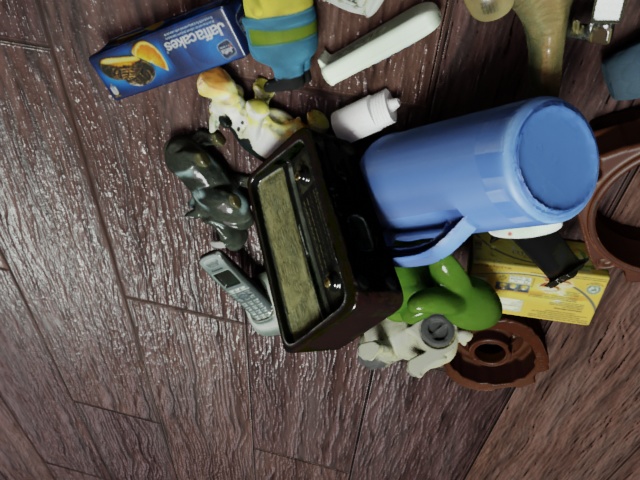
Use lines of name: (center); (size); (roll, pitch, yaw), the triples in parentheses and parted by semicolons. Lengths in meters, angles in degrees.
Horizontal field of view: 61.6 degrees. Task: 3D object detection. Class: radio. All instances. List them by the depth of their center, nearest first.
radio: (-0.001, -0.002, 0.602); (0.073, 0.229, 0.131); (5, 149, -41)

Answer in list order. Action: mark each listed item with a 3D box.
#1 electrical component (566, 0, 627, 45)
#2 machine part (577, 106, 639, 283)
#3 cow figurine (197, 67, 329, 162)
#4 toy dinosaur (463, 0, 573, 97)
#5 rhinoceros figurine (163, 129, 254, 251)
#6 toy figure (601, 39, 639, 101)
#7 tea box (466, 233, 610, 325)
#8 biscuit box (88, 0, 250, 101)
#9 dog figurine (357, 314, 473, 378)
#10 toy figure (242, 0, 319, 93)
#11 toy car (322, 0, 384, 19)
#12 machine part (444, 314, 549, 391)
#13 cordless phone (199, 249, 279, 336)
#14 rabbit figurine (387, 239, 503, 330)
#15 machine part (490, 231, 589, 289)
electrical component: (0.254, -0.231, 0.483); (0.045, 0.078, 0.102); (9, 139, 20)
machine part: (0.393, -0.052, 0.596); (0.201, 0.087, 0.201); (-13, 127, 27)
cow figurine: (-0.082, -0.147, 0.679); (0.167, 0.068, 0.098); (29, 139, -7)
toy dinosaur: (0.161, -0.252, 0.409); (0.105, 0.199, 0.470); (-3, 130, 19)
rhinoceros figurine: (-0.154, -0.064, 0.769); (0.112, 0.073, 0.190); (-11, 126, 25)
toy figure: (0.355, -0.182, 0.508); (0.155, 0.058, 0.064); (-18, 161, 26)
tea box: (0.288, 0.050, 0.733); (0.170, 0.068, 0.098); (8, 133, 10)
biscuit box: (-0.172, -0.227, 0.636); (0.203, 0.059, 0.062); (-9, 127, 24)
dog figurine: (0.141, 0.158, 0.844); (0.172, 0.121, 0.190); (15, 163, 15)
toy figure: (-0.041, -0.249, 0.561); (0.089, 0.082, 0.179); (-12, 121, 1)
toy car: (0.054, -0.308, 0.491); (0.073, 0.056, 0.201); (20, 134, -1)
machine part: (0.271, 0.167, 0.854); (0.179, 0.056, 0.179); (9, 132, 10)
cordless phone: (-0.086, 0.062, 0.839); (0.147, 0.089, 0.184); (-20, 128, 32)
rabbit figurine: (0.149, 0.055, 0.684); (0.170, 0.121, 0.159); (19, 171, 21)
machine part: (0.264, -0.003, 0.673); (0.139, 0.039, 0.084); (53, 134, 26)
